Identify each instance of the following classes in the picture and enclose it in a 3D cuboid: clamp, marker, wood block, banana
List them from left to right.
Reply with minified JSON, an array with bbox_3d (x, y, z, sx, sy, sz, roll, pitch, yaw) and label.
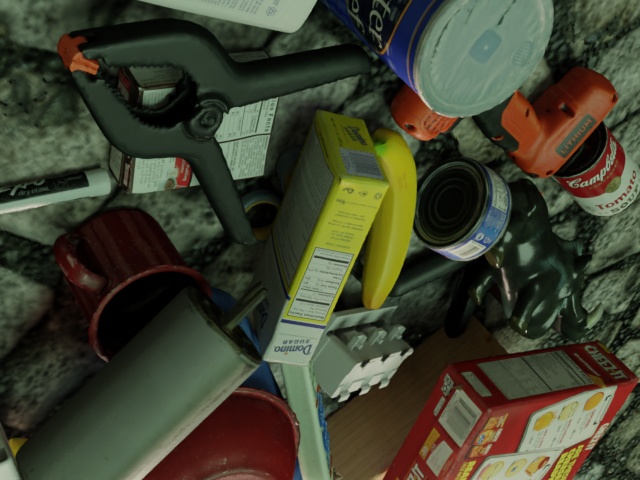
[{"bbox_3d":[-0.202,-0.029,0.723,0.120,0.020,0.020,-13,134,-27],"label":"marker"},{"bbox_3d":[-0.079,-0.077,0.695,0.209,0.036,0.165,11,116,-39],"label":"clamp"},{"bbox_3d":[0.053,-0.026,0.894,0.069,0.037,0.198,-42,146,-30],"label":"banana"},{"bbox_3d":[0.108,0.179,1.100,0.206,0.090,0.090,-39,140,0],"label":"wood block"},{"bbox_3d":[0.150,0.020,1.018,0.171,0.039,0.120,-40,138,5],"label":"clamp"}]

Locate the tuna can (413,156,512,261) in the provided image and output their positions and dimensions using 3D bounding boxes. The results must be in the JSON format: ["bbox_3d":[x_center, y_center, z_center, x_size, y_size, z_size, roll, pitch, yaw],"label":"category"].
[{"bbox_3d":[0.119,-0.027,0.914,0.033,0.086,0.086,23,112,-41],"label":"tuna can"}]

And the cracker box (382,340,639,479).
[{"bbox_3d":[0.184,0.184,1.036,0.213,0.072,0.164,-4,130,-37],"label":"cracker box"}]

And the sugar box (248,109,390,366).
[{"bbox_3d":[-0.005,0.001,0.812,0.048,0.093,0.176,9,125,-18],"label":"sugar box"}]

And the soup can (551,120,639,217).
[{"bbox_3d":[0.250,-0.070,0.987,0.068,0.069,0.102,-46,141,10],"label":"soup can"}]

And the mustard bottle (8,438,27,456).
[{"bbox_3d":[-0.196,0.235,0.873,0.058,0.096,0.191,-51,148,-22],"label":"mustard bottle"}]

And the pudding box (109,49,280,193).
[{"bbox_3d":[-0.086,-0.083,0.745,0.113,0.039,0.090,-12,133,-31],"label":"pudding box"}]

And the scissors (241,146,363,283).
[{"bbox_3d":[-0.013,0.002,0.898,0.096,0.016,0.201,-29,139,-8],"label":"scissors"}]

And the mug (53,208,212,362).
[{"bbox_3d":[-0.145,0.027,0.771,0.093,0.082,0.117,-50,139,13],"label":"mug"}]

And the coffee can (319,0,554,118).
[{"bbox_3d":[0.071,-0.161,0.707,0.102,0.140,0.103,-21,137,-20],"label":"coffee can"}]

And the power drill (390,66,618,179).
[{"bbox_3d":[0.166,-0.138,0.870,0.187,0.057,0.185,24,115,-44],"label":"power drill"}]

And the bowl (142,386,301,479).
[{"bbox_3d":[-0.081,0.189,0.813,0.162,0.055,0.162,-14,129,-17],"label":"bowl"}]

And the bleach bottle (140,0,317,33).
[{"bbox_3d":[-0.107,-0.191,0.609,0.250,0.068,0.103,6,122,-37],"label":"bleach bottle"}]

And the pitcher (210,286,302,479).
[{"bbox_3d":[-0.093,0.160,0.897,0.145,0.149,0.243,-14,135,2],"label":"pitcher"}]

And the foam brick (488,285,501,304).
[{"bbox_3d":[0.211,0.037,1.072,0.078,0.051,0.052,-47,139,10],"label":"foam brick"}]
